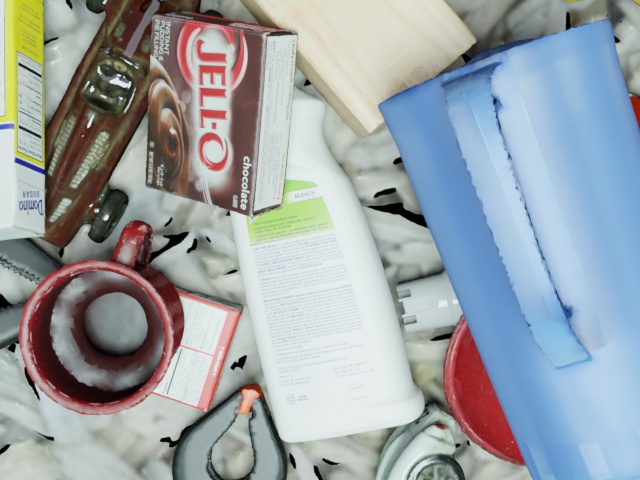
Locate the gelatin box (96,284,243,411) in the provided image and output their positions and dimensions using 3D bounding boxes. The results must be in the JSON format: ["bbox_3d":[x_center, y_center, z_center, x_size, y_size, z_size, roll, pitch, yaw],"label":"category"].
[{"bbox_3d":[-0.105,0.067,0.727,0.089,0.030,0.073,18,94,1],"label":"gelatin box"}]

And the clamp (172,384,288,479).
[{"bbox_3d":[-0.079,0.182,0.732,0.120,0.039,0.171,7,88,-7],"label":"clamp"}]

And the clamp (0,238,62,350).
[{"bbox_3d":[-0.264,0.018,0.708,0.209,0.036,0.164,-1,80,-12],"label":"clamp"}]

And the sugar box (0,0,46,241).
[{"bbox_3d":[-0.224,-0.086,0.679,0.093,0.048,0.176,-5,82,16],"label":"sugar box"}]

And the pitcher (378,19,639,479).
[{"bbox_3d":[0.128,0.012,0.582,0.149,0.145,0.243,-20,91,-26],"label":"pitcher"}]

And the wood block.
[{"bbox_3d":[-0.005,-0.172,0.681,0.090,0.091,0.206,-41,93,1],"label":"wood block"}]

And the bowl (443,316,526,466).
[{"bbox_3d":[0.165,0.093,0.698,0.162,0.055,0.162,-2,111,-6],"label":"bowl"}]

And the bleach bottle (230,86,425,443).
[{"bbox_3d":[-0.005,0.001,0.706,0.102,0.068,0.251,-11,92,8],"label":"bleach bottle"}]

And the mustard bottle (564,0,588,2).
[{"bbox_3d":[0.182,-0.259,0.691,0.096,0.058,0.191,29,93,-13],"label":"mustard bottle"}]

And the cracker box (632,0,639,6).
[{"bbox_3d":[0.218,-0.234,0.638,0.213,0.072,0.164,29,92,-25],"label":"cracker box"}]

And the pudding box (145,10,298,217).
[{"bbox_3d":[-0.062,-0.079,0.657,0.090,0.039,0.113,16,112,34],"label":"pudding box"}]

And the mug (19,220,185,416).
[{"bbox_3d":[-0.128,0.044,0.669,0.093,0.081,0.117,14,94,2],"label":"mug"}]
